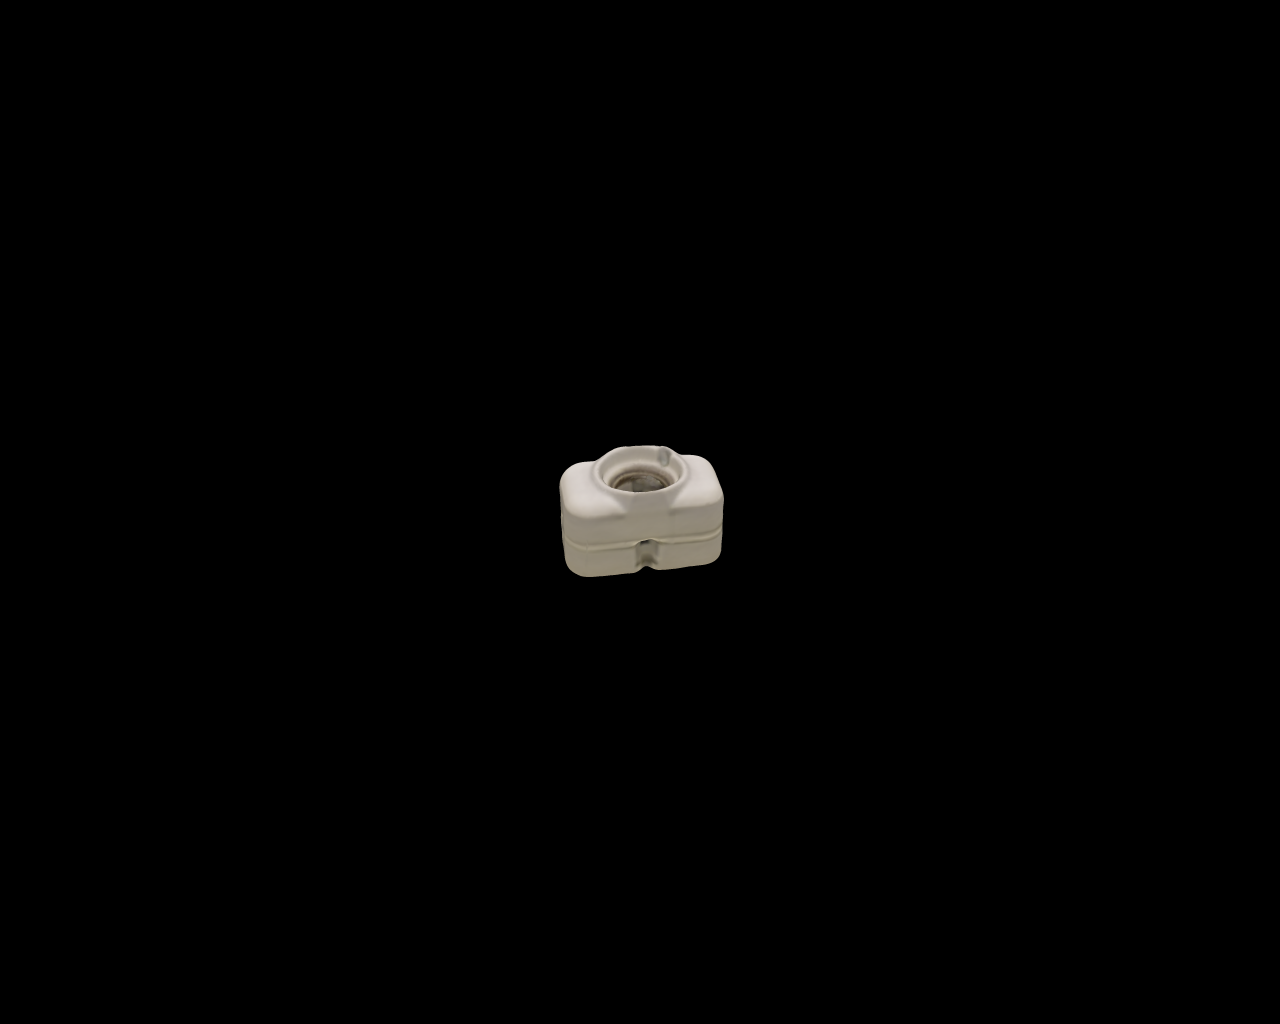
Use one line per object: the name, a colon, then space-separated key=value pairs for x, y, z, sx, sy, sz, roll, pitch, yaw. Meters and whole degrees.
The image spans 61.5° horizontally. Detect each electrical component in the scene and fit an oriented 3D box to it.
electrical component: x=0.001 y=-0.003 z=0.650 sx=0.095 sy=0.059 sz=0.054 roll=-5 pitch=36 yaw=-7
